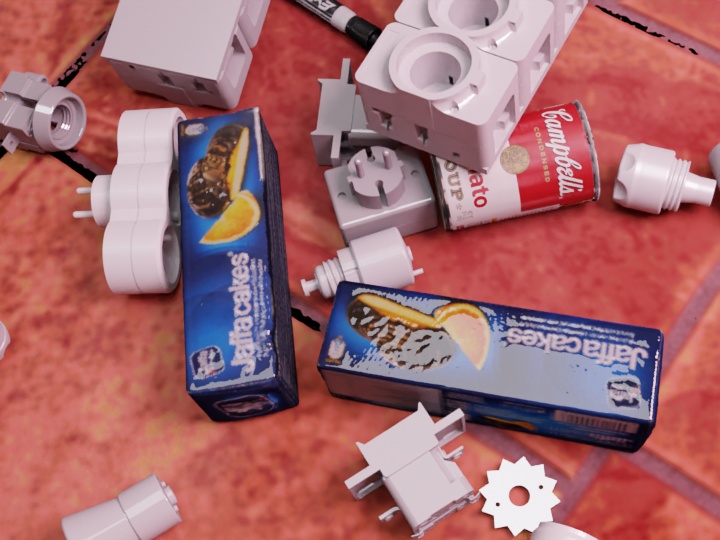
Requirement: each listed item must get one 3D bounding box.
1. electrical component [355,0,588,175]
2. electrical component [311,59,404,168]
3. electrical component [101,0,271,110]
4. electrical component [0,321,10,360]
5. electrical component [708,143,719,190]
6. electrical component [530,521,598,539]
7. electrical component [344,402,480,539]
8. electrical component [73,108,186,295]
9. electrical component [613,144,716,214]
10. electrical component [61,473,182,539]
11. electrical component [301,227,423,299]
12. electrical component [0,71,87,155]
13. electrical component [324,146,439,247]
[{"bbox_3d":[0.073,-0.149,0.681,0.089,0.061,0.150,24,69,21],"label":"electrical component"},{"bbox_3d":[0.001,-0.102,0.755,0.064,0.042,0.081,3,67,6],"label":"electrical component"},{"bbox_3d":[-0.117,-0.202,0.793,0.089,0.061,0.150,13,77,11],"label":"electrical component"},{"bbox_3d":[-0.260,0.040,0.715,0.035,0.061,0.035,-3,65,7],"label":"electrical component"},{"bbox_3d":[0.255,-0.053,0.695,0.040,0.040,0.078,-13,64,2],"label":"electrical component"},{"bbox_3d":[0.111,0.176,0.607,0.045,0.045,0.055,18,69,16],"label":"electrical component"},{"bbox_3d":[0.035,0.122,0.645,0.081,0.042,0.063,-32,69,-5],"label":"electrical component"},{"bbox_3d":[-0.163,-0.048,0.747,0.074,0.052,0.138,-2,65,7],"label":"electrical component"},{"bbox_3d":[0.200,-0.057,0.703,0.062,0.043,0.043,15,68,14],"label":"electrical component"},{"bbox_3d":[-0.143,0.154,0.657,0.065,0.044,0.044,-30,65,-11],"label":"electrical component"},{"bbox_3d":[0.000,0.000,0.707,0.078,0.040,0.040,-18,64,-1],"label":"electrical component"},{"bbox_3d":[-0.237,-0.114,0.793,0.055,0.048,0.066,15,68,23],"label":"electrical component"},{"bbox_3d":[0.012,-0.056,0.711,0.066,0.076,0.047,-17,64,0],"label":"electrical component"}]
